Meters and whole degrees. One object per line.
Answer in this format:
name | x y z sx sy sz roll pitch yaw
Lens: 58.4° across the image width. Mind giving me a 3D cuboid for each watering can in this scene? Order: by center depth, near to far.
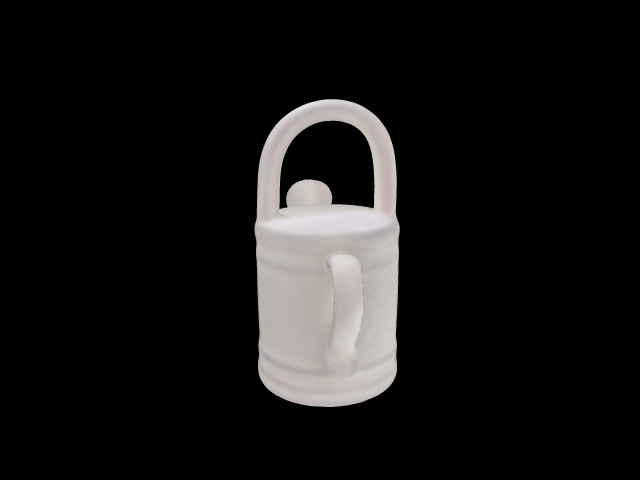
watering can | 0.001 0.002 0.400 0.101 0.194 0.172 -9 17 -30
